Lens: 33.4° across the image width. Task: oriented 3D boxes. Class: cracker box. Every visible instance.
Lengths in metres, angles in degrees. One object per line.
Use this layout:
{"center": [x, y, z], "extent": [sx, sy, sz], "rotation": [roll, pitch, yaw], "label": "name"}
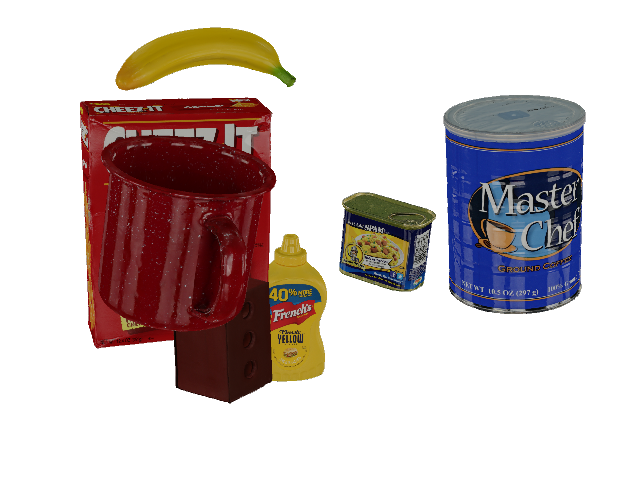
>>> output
{"center": [-0.130, -0.017, 0.967], "extent": [0.164, 0.214, 0.072], "rotation": [-4, 19, -18], "label": "cracker box"}

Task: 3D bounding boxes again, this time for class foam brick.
{"center": [-0.070, 0.068, 0.764], "extent": [0.051, 0.078, 0.052], "rotation": [8, 17, 35], "label": "foam brick"}

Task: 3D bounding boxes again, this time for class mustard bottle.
{"center": [-0.040, 0.084, 1.362], "extent": [0.096, 0.192, 0.058], "rotation": [-1, 20, -8], "label": "mustard bottle"}

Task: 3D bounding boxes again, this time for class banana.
{"center": [-0.120, -0.186, 1.082], "extent": [0.197, 0.070, 0.037], "rotation": [-8, -39, -29], "label": "banana"}

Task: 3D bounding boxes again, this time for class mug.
{"center": [-0.070, 0.001, 0.568], "extent": [0.093, 0.081, 0.117], "rotation": [-4, 26, -33], "label": "mug"}

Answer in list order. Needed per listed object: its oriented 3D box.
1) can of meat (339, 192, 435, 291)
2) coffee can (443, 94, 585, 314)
{"center": [0.072, 0.002, 1.182], "extent": [0.102, 0.084, 0.057], "rotation": [18, 26, 27], "label": "can of meat"}
{"center": [0.146, -0.029, 0.807], "extent": [0.103, 0.140, 0.103], "rotation": [-4, 22, 1], "label": "coffee can"}
